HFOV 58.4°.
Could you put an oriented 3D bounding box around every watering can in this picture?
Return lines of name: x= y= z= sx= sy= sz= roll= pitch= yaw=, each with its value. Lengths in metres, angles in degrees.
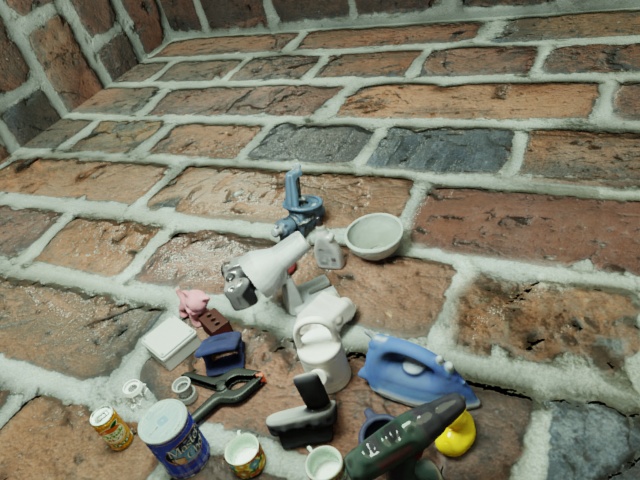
watering can: x=0.003 y=0.242 z=1.238 sx=0.101 sy=0.194 sz=0.172 roll=-23 pitch=38 yaw=-8

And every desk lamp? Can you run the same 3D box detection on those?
desk lamp: x=-0.081 y=0.088 z=1.444 sx=0.203 sy=0.214 sz=0.117 roll=-25 pitch=39 yaw=-11

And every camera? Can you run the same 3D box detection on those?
camera: x=-0.194 y=0.098 z=1.565 sx=0.137 sy=0.101 sz=0.143 roll=-16 pitch=38 yaw=0

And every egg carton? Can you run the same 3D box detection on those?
egg carton: x=0.014 y=0.191 z=1.399 sx=0.107 sy=0.069 sz=0.150 roll=21 pitch=51 yaw=38

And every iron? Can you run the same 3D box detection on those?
iron: x=0.203 y=0.261 z=1.185 sx=0.257 sy=0.142 sz=0.119 roll=11 pitch=46 yaw=31

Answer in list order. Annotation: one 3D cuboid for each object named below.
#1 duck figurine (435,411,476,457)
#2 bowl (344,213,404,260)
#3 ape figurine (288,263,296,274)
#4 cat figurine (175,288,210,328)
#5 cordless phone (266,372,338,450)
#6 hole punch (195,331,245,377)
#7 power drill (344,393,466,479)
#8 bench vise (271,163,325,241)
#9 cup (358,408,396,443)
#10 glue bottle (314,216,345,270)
duck figurine: x=0.256 y=0.353 z=1.097 sx=0.077 sy=0.086 sz=0.105 roll=11 pitch=46 yaw=31
bowl: x=0.153 y=0.003 z=1.577 sx=0.167 sy=0.075 sz=0.167 roll=-10 pitch=38 yaw=8
ape figurine: x=-0.110 y=0.056 z=1.593 sx=0.076 sy=0.092 sz=0.077 roll=-14 pitch=38 yaw=3
cat figurine: x=-0.339 y=0.165 z=1.521 sx=0.127 sy=0.118 sz=0.067 roll=21 pitch=51 yaw=38
cordless phone: x=-0.046 y=0.330 z=1.155 sx=0.147 sy=0.185 sz=0.094 roll=-16 pitch=38 yaw=1
hole punch: x=-0.242 y=0.262 z=1.387 sx=0.108 sy=0.091 sz=0.101 roll=-14 pitch=38 yaw=4
power drill: x=0.160 y=0.377 z=1.003 sx=0.230 sy=0.209 sz=0.075 roll=-24 pitch=38 yaw=-9
bench vise: x=-0.066 y=-0.099 z=1.664 sx=0.121 sy=0.220 sz=0.207 roll=1 pitch=41 yaw=22
cup: x=0.119 y=0.388 z=1.097 sx=0.092 sy=0.095 sz=0.117 roll=-25 pitch=39 yaw=-10
glue bottle: x=0.014 y=0.006 z=1.544 sx=0.078 sy=0.173 sz=0.037 roll=4 pitch=42 yaw=25
